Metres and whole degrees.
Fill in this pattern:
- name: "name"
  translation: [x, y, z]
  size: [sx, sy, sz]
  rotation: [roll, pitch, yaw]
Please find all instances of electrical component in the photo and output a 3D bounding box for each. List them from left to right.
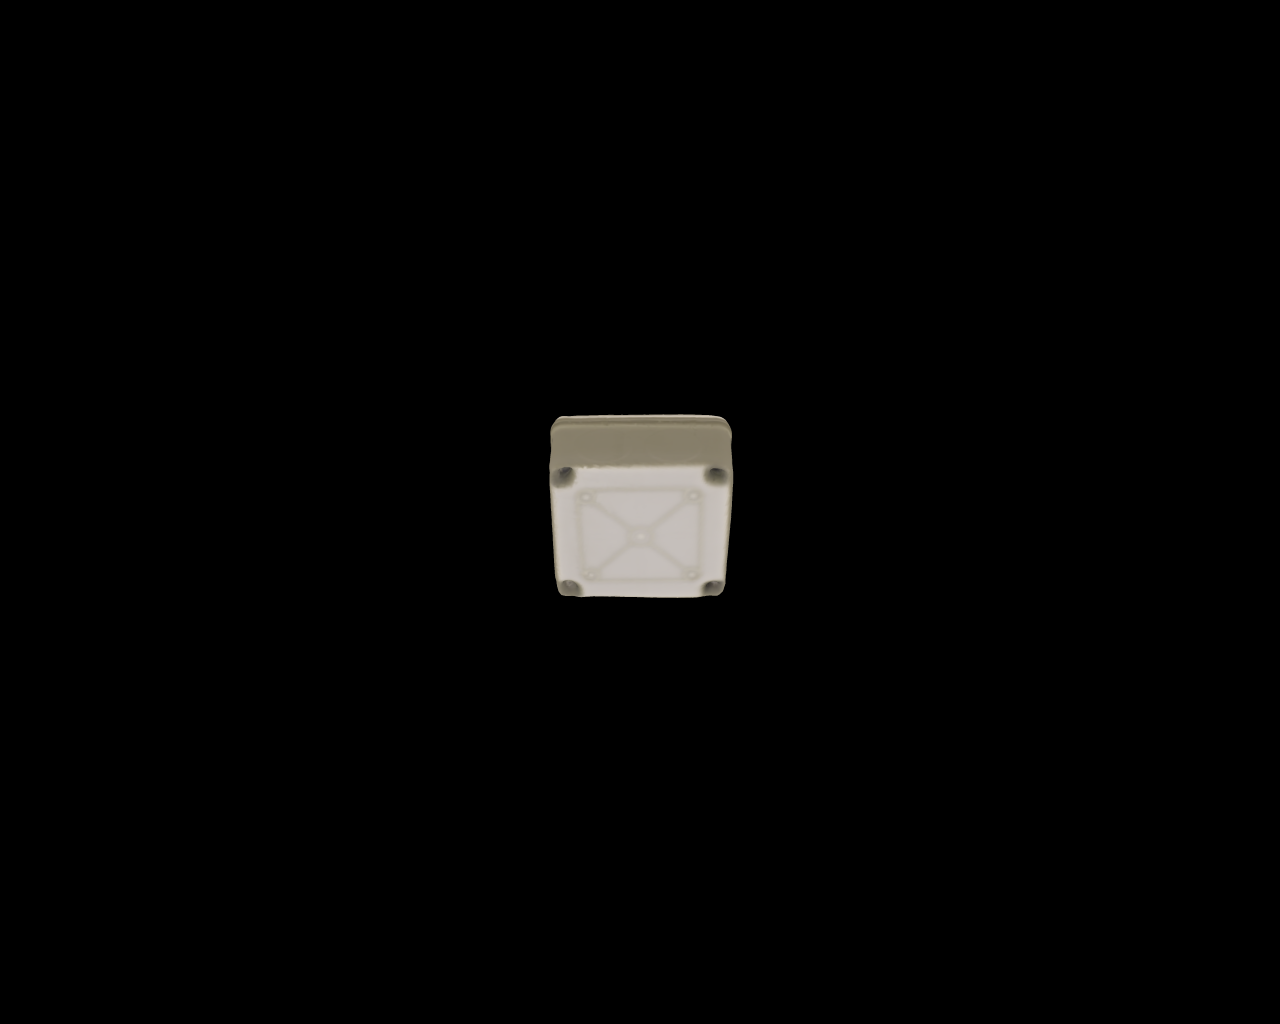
- name: "electrical component"
  translation: [0.001, -0.003, 0.650]
  size: [0.109, 0.108, 0.056]
  rotation: [0, 40, 0]
